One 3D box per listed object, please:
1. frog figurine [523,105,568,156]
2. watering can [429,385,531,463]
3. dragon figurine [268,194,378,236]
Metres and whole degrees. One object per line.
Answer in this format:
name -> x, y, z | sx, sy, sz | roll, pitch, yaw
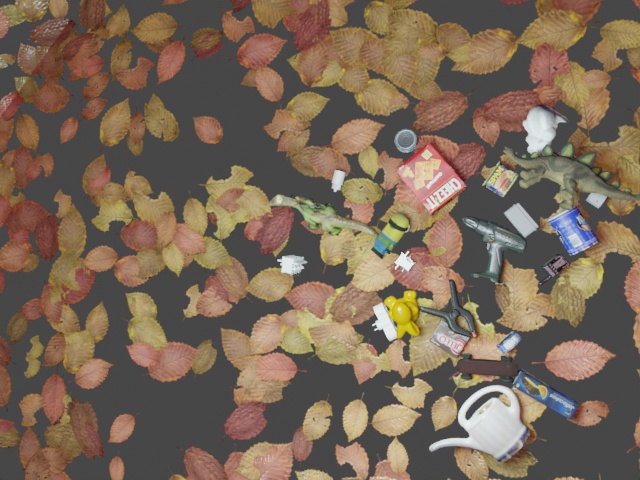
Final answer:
frog figurine -> 0.754, -0.380, 1.779 | 0.158, 0.122, 0.140 | -56, 42, 15
watering can -> 0.557, 0.658, 1.750 | 0.226, 0.104, 0.346 | 44, 97, 13
dragon figurine -> 0.006, -0.096, 1.904 | 0.411, 0.241, 0.122 | 15, 87, 18
